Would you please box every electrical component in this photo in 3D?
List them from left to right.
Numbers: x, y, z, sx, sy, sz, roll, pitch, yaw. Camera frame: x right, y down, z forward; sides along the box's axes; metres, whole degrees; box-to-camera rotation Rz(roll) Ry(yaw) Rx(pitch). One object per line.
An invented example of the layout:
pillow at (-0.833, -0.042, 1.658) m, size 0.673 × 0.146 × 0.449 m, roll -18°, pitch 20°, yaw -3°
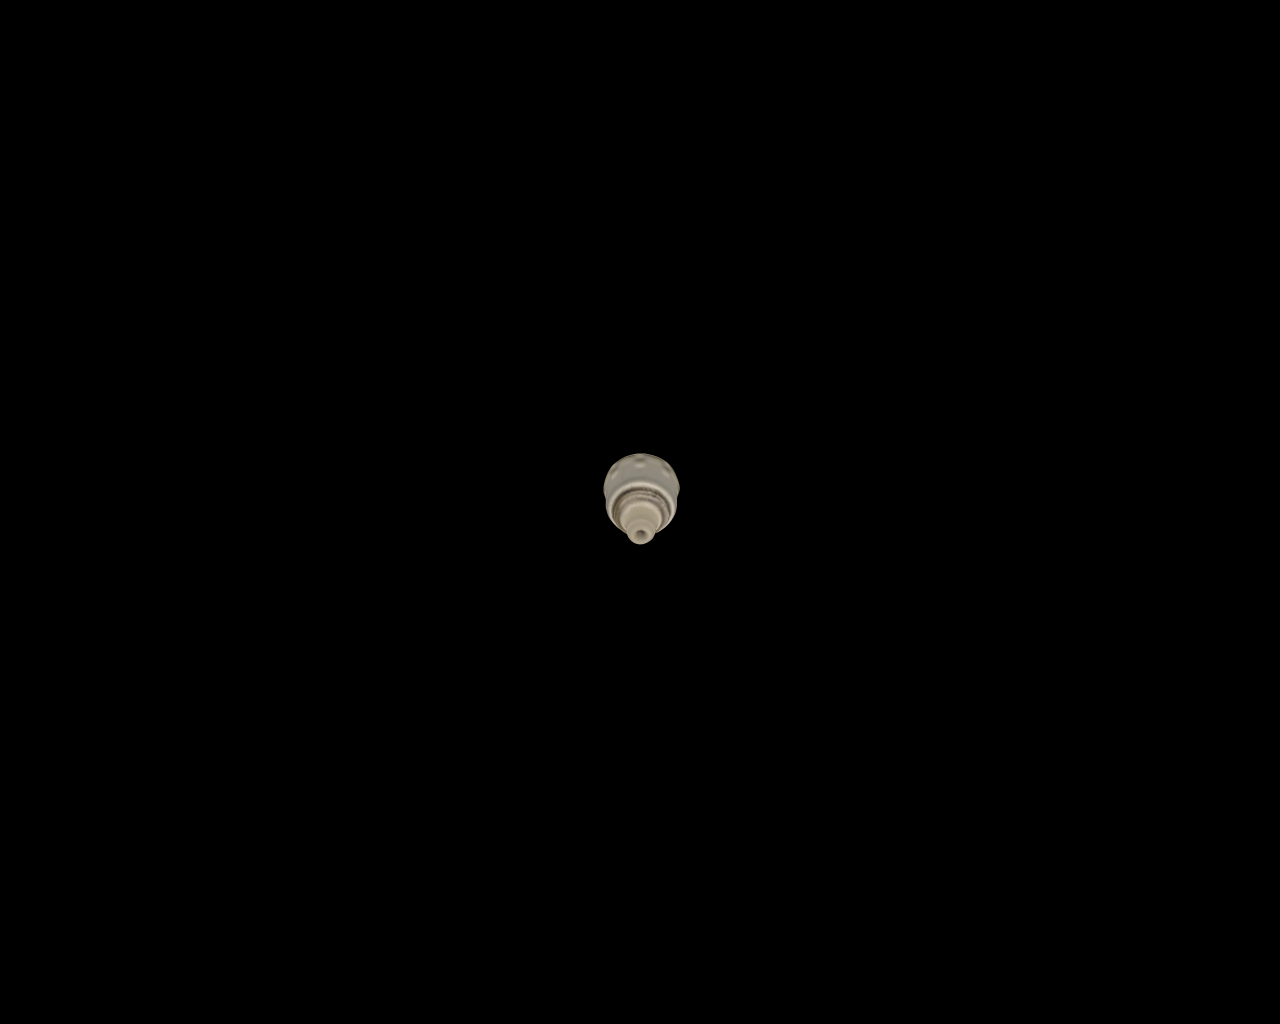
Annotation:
electrical component at (0.001, -0.003, 0.650) m, size 0.048 × 0.048 × 0.062 m, roll 0°, pitch 34°, yaw 0°
